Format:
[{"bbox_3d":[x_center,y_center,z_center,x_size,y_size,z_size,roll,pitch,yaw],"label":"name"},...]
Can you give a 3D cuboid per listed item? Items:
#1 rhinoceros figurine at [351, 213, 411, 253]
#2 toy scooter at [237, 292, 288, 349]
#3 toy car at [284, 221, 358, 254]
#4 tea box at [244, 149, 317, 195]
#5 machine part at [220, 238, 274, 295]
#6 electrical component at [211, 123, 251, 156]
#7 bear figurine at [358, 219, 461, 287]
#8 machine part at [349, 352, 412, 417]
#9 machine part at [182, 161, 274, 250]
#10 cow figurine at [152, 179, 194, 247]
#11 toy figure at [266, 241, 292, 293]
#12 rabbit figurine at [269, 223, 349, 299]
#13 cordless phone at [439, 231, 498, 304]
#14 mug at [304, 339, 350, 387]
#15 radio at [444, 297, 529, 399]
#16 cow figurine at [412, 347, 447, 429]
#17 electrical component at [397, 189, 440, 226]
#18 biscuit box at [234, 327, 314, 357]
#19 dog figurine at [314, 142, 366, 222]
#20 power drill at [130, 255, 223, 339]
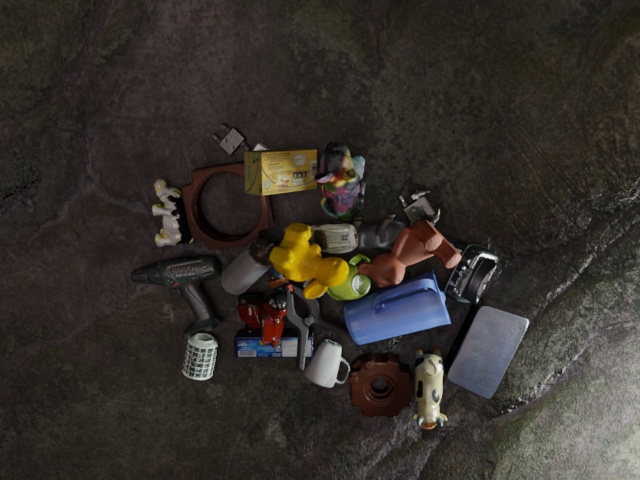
[{"bbox_3d":[0.158,-0.005,1.297,0.190,0.073,0.112,3,101,4],"label":"rhinoceros figurine"},{"bbox_3d":[-0.140,0.197,1.326,0.184,0.075,0.135,-5,92,49],"label":"toy scooter"},{"bbox_3d":[-0.003,-0.004,1.295,0.202,0.056,0.073,-3,106,30],"label":"toy car"},{"bbox_3d":[-0.088,-0.159,1.237,0.068,0.169,0.098,13,106,46],"label":"tea box"},{"bbox_3d":[-0.174,0.066,1.301,0.079,0.079,0.243,42,135,-5],"label":"machine part"},{"bbox_3d":[-0.215,-0.237,1.306,0.094,0.021,0.063,41,103,-5],"label":"electrical component"},{"bbox_3d":[0.194,0.047,1.211,0.196,0.132,0.120,-43,124,9],"label":"bear figurine"},{"bbox_3d":[0.156,0.376,1.390,0.179,0.056,0.179,1,104,4],"label":"machine part"},{"bbox_3d":[-0.221,-0.085,1.308,0.201,0.087,0.201,-9,100,7],"label":"machine part"},{"bbox_3d":[-0.362,-0.069,1.332,0.098,0.068,0.167,-1,105,0],"label":"cow figurine"},{"bbox_3d":[-0.106,0.081,1.348,0.064,0.058,0.154,-12,105,10],"label":"toy figure"},{"bbox_3d":[-0.018,0.066,1.233,0.173,0.122,0.162,16,137,16],"label":"rabbit figurine"},{"bbox_3d":[0.322,0.063,1.305,0.184,0.089,0.146,26,104,10],"label":"cordless phone"},{"bbox_3d":[0.025,0.316,1.376,0.110,0.081,0.107,19,93,7],"label":"mug"},{"bbox_3d":[0.407,0.264,1.336,0.131,0.073,0.229,21,102,1],"label":"radio"},{"bbox_3d":[0.273,0.380,1.344,0.086,0.127,0.194,2,100,7],"label":"cow figurine"},{"bbox_3d":[0.241,-0.076,1.289,0.078,0.045,0.102,-27,99,8],"label":"electrical component"},{"bbox_3d":[-0.118,0.265,1.386,0.203,0.063,0.059,-1,103,6],"label":"biscuit box"},{"bbox_3d":[0.043,-0.124,1.208,0.109,0.219,0.191,2,102,8],"label":"dog figurine"},{"bbox_3d":[-0.350,0.143,1.379,0.232,0.086,0.207,-17,93,6],"label":"power drill"}]
